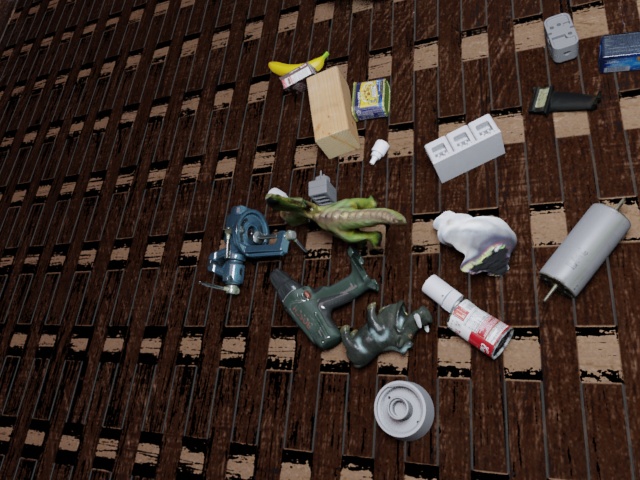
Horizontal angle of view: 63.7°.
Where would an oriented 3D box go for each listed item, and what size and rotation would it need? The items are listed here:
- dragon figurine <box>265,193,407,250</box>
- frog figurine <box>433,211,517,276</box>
[{"bbox_3d":[0.003,-0.054,1.079,0.242,0.409,0.123,8,86,-12],"label":"dragon figurine"},{"bbox_3d":[0.304,-0.016,1.023,0.138,0.119,0.163,-9,48,-15],"label":"frog figurine"}]
